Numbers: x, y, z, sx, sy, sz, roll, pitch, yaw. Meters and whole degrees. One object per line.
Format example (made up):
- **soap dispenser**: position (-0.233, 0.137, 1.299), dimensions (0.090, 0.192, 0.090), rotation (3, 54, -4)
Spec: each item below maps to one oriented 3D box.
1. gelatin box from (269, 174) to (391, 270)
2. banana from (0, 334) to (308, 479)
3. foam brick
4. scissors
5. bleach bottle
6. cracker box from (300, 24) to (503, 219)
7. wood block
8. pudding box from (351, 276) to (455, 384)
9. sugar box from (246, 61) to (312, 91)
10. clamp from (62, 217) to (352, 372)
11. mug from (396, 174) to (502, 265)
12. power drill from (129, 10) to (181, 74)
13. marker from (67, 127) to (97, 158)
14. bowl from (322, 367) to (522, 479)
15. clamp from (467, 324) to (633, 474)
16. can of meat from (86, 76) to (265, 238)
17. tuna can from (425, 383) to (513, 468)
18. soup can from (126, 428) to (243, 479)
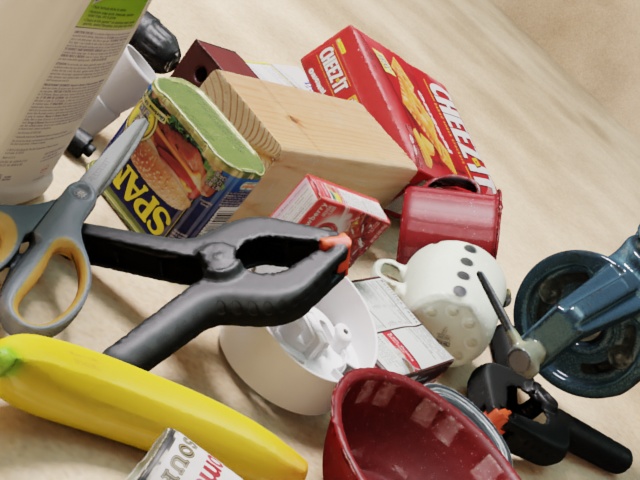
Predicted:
- **gelatin box**: position (-0.005, 0.001, 0.763), dimensions (0.073, 0.089, 0.030), rotation (18, 33, -42)
- **banana**: position (-0.091, 0.085, 0.519), dimensions (0.197, 0.037, 0.070), rotation (28, 1, -40)
- **foam brick**: position (-0.091, -0.112, 0.858), dimensions (0.051, 0.078, 0.053), rotation (5, 39, -54)
- **scissors**: position (-0.157, -0.024, 0.604), dimensions (0.096, 0.016, 0.201), rotation (20, 40, -15)
- **bleach bottle**: position (-0.133, -0.128, 0.586), dimensions (0.068, 0.251, 0.102), rotation (43, 22, 5)
- **cracker box**: position (0.086, -0.101, 1.053), dimensions (0.213, 0.072, 0.164), rotation (15, 49, -58)
- **wood block**: position (-0.022, -0.063, 0.859), dimensions (0.091, 0.090, 0.205), rotation (51, 24, 23)
- **pudding box**: position (0.037, 0.072, 0.765), dimensions (0.090, 0.039, 0.113), rotation (48, 21, 19)
- **sugar box**: position (-0.041, -0.124, 1.004), dimensions (0.093, 0.048, 0.176), rotation (47, 19, 14)
- **clamp**: position (-0.068, 0.017, 0.619), dimensions (0.171, 0.039, 0.120), rotation (-15, 52, -26)
- **mug**: position (0.110, -0.012, 0.919), dimensions (0.081, 0.093, 0.117), rotation (7, 54, 5)
- **power drill**: position (-0.212, -0.191, 0.845), dimensions (0.184, 0.057, 0.187), rotation (39, 19, 6)
- **marker**: position (-0.203, -0.096, 0.726), dimensions (0.121, 0.020, 0.020), rotation (38, 22, -6)
- **bowl**: position (0.056, 0.152, 0.618), dimensions (0.162, 0.055, 0.162), rotation (33, 23, -16)
- **clamp**: position (0.177, 0.142, 0.857), dimensions (0.165, 0.036, 0.209), rotation (45, 19, 14)
- **can of meat**: position (-0.096, -0.048, 0.718), dimensions (0.102, 0.084, 0.057), rotation (49, 24, 21)
- **tuna can**: position (0.089, 0.139, 0.725), dimensions (0.086, 0.034, 0.086), rotation (33, 23, -16)
- **soup can**: position (-0.045, 0.139, 0.467), dimensions (0.102, 0.069, 0.068), rotation (38, 22, -4)
